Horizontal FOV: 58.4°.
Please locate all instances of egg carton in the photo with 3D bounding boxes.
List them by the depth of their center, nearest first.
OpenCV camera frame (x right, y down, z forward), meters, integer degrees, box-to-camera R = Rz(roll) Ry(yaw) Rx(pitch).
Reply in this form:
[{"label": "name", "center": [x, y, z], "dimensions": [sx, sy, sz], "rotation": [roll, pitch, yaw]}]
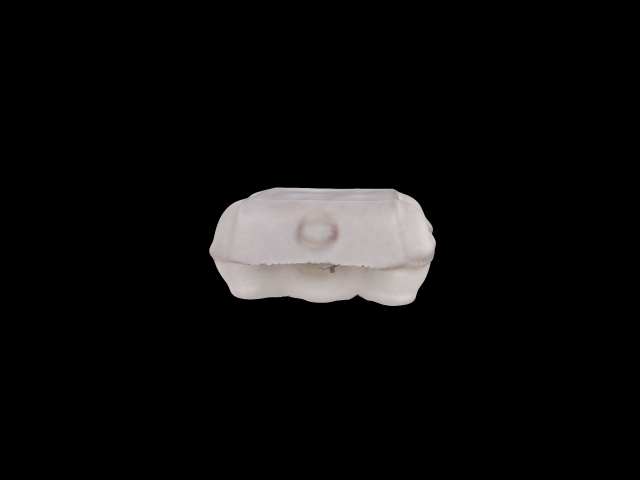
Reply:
[{"label": "egg carton", "center": [0.004, 0.001, 0.400], "dimensions": [0.150, 0.069, 0.107], "rotation": [1, 11, 7]}]
